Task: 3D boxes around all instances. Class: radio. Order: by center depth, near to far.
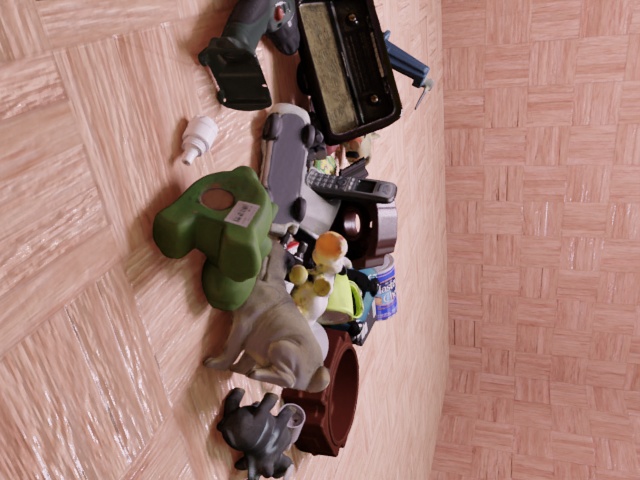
[{"bbox_3d":[0.042,-0.278,0.865,0.073,0.131,0.229,-164,-122,-81],"label":"radio"}]

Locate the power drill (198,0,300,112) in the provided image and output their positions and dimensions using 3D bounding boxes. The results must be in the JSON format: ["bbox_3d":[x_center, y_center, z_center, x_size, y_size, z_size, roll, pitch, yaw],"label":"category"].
[{"bbox_3d":[-0.079,-0.272,0.708,0.231,0.086,0.207,68,35,-60],"label":"power drill"}]

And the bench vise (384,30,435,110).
[{"bbox_3d":[0.116,-0.360,1.032,0.129,0.241,0.223,-60,178,-12],"label":"bench vise"}]

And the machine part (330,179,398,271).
[{"bbox_3d":[0.071,-0.031,0.983,0.056,0.179,0.179,-6,100,-34],"label":"machine part"}]

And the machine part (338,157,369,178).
[{"bbox_3d":[0.066,-0.110,1.132,0.084,0.039,0.138,-36,150,-27],"label":"machine part"}]

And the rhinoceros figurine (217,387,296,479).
[{"bbox_3d":[-0.082,0.287,0.774,0.190,0.073,0.112,68,30,-48],"label":"rhinoceros figurine"}]

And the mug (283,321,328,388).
[{"bbox_3d":[-0.051,0.181,0.856,0.107,0.081,0.109,13,96,-58],"label":"mug"}]

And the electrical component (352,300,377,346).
[{"bbox_3d":[0.079,0.170,1.216,0.134,0.058,0.114,-47,134,-51],"label":"electrical component"}]

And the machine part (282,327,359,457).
[{"bbox_3d":[0.010,0.284,1.010,0.200,0.087,0.201,72,27,-43],"label":"machine part"}]

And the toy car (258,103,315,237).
[{"bbox_3d":[-0.055,-0.104,0.799,0.056,0.073,0.201,166,-67,-64],"label":"toy car"}]

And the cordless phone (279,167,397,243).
[{"bbox_3d":[0.026,-0.055,0.871,0.147,0.184,0.088,-65,155,-47],"label":"cordless phone"}]

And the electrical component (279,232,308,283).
[{"bbox_3d":[-0.056,0.038,0.821,0.063,0.021,0.094,32,76,-37],"label":"electrical component"}]

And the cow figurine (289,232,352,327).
[{"bbox_3d":[-0.003,0.064,0.804,0.167,0.068,0.098,-57,162,11],"label":"cow figurine"}]

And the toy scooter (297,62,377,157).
[{"bbox_3d":[0.034,-0.239,0.943,0.075,0.135,0.183,-41,129,-62],"label":"toy scooter"}]

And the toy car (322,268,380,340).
[{"bbox_3d":[0.057,0.123,1.102,0.103,0.109,0.161,79,26,-80],"label":"toy car"}]

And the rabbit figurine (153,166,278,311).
[{"bbox_3d":[-0.115,0.004,0.641,0.170,0.121,0.159,98,3,-45],"label":"rabbit figurine"}]

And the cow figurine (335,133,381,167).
[{"bbox_3d":[0.064,-0.236,1.110,0.127,0.086,0.194,-63,145,-45],"label":"cow figurine"}]

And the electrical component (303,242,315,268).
[{"bbox_3d":[-0.002,-0.003,0.967,0.074,0.048,0.119,38,69,-62],"label":"electrical component"}]

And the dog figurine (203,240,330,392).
[{"bbox_3d":[-0.049,0.093,0.712,0.121,0.172,0.190,64,40,-72],"label":"dog figurine"}]

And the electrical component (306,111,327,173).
[{"bbox_3d":[-0.017,-0.161,0.878,0.102,0.045,0.078,-112,-176,-46],"label":"electrical component"}]
